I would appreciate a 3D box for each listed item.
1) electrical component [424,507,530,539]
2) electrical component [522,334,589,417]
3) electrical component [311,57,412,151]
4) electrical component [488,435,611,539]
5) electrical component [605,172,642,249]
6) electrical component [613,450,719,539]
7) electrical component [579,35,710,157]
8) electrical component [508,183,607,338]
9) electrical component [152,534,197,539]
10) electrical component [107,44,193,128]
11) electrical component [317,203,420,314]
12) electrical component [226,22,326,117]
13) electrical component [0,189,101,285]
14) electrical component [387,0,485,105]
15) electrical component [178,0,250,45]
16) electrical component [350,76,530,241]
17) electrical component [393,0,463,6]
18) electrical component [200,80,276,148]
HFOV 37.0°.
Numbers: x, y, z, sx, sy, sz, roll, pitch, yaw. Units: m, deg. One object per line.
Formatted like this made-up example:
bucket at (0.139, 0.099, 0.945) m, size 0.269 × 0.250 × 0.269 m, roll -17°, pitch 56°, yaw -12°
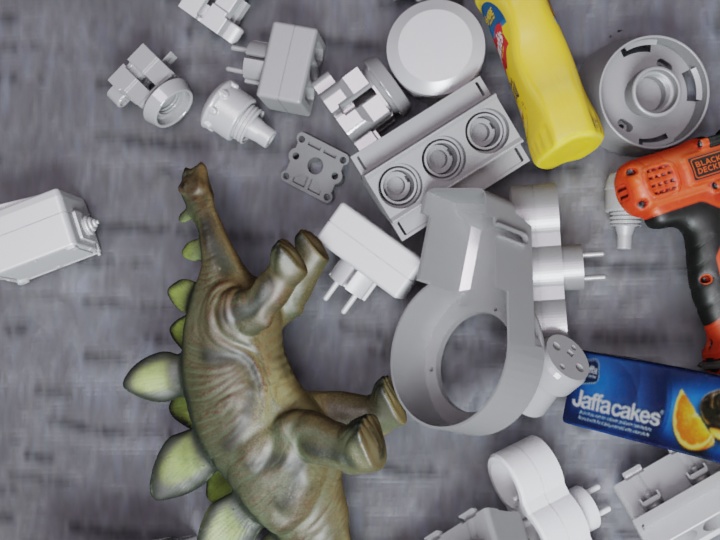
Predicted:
electrical component at (0.077, 0.233, 0.821) m, size 0.121 × 0.079 × 0.063 m, roll -42°, pitch 46°, yaw 35°
electrical component at (0.143, 0.081, 0.828) m, size 0.045 × 0.045 × 0.055 m, roll 49°, pitch 131°, yaw 9°
electrical component at (0.006, -0.140, 0.895) m, size 0.057 × 0.058 × 0.078 m, roll -36°, pitch 83°, yaw 5°
electrical component at (0.164, 0.194, 0.846) m, size 0.074 × 0.052 × 0.138 m, roll -22°, pitch 81°, yaw -19°
electrical component at (0.215, -0.047, 0.870) m, size 0.035 × 0.035 × 0.061 m, roll 3°, pitch 88°, yaw 8°
electrical component at (0.263, 0.166, 0.824) m, size 0.121 × 0.078 × 0.063 m, roll -31°, pitch 52°, yaw 4°
electrical component at (0.230, -0.142, 0.874) m, size 0.099 × 0.064 × 0.099 m, roll 0°, pitch 93°, yaw -4°
electrical component at (0.160, -0.002, 0.863) m, size 0.074 × 0.052 × 0.138 m, roll -4°, pitch 84°, yaw 7°
electrical component at (-0.191, 0.250, 0.858) m, size 0.109 × 0.109 × 0.056 m, roll -11°, pitch 81°, yaw 6°
electrical component at (-0.177, -0.156, 0.927) m, size 0.066 × 0.048 × 0.055 m, roll -46°, pitch 73°, yaw 1°
electrical component at (0.000, 0.000, 0.887) m, size 0.083 × 0.047 × 0.075 m, roll 36°, pitch 94°, yaw 9°
electrical component at (-0.076, -0.173, 0.914) m, size 0.077 × 0.047 × 0.065 m, roll 12°, pitch 86°, yaw 9°
electrical component at (-0.270, -0.033, 0.919) m, size 0.096 × 0.062 × 0.061 m, roll -20°, pitch 82°, yaw 5°
electrical component at (0.064, -0.179, 0.894) m, size 0.080 × 0.051 × 0.080 m, roll -1°, pitch 84°, yaw 8°
electrical component at (-0.118, -0.235, 0.927) m, size 0.066 × 0.048 × 0.055 m, roll 37°, pitch 97°, yaw 10°
electrical component at (0.063, -0.089, 0.869) m, size 0.121 × 0.063 × 0.078 m, roll -32°, pitch 97°, yaw -3°
electrical component at (0.042, -0.249, 0.905) m, size 0.077 × 0.047 × 0.065 m, roll -15°, pitch 83°, yaw 6°
electrical component at (-0.101, -0.128, 0.915) m, size 0.062 × 0.048 × 0.048 m, roll 34°, pitch 90°, yaw 2°
